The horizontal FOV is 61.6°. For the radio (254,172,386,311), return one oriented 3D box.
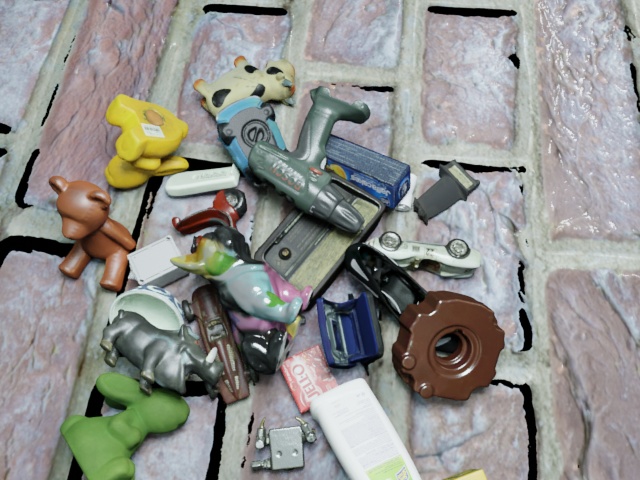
[{"bbox_3d":[-0.002,-0.003,0.944,0.131,0.073,0.229,36,70,12],"label":"radio"}]

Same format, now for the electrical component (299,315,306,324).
[{"bbox_3d":[-0.070,0.151,0.908,0.094,0.021,0.063,-1,68,-2],"label":"electrical component"}]

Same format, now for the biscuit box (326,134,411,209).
[{"bbox_3d":[0.065,-0.130,0.979,0.203,0.059,0.063,27,61,25],"label":"biscuit box"}]

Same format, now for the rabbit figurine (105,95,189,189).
[{"bbox_3d":[-0.325,-0.163,0.977,0.122,0.173,0.162,53,32,17],"label":"rabbit figurine"}]

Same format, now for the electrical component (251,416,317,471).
[{"bbox_3d":[-0.056,0.314,0.829,0.102,0.045,0.078,0,66,0],"label":"electrical component"}]

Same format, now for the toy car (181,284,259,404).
[{"bbox_3d":[-0.166,0.165,0.887,0.089,0.053,0.202,-17,68,-10],"label":"toy car"}]

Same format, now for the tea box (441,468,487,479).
[{"bbox_3d":[0.173,0.408,0.780,0.170,0.068,0.098,-19,70,-7],"label":"tea box"}]

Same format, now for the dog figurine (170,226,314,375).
[{"bbox_3d":[-0.130,0.087,0.839,0.219,0.108,0.191,26,109,11],"label":"dog figurine"}]

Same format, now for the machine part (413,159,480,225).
[{"bbox_3d":[0.229,-0.089,1.002,0.139,0.039,0.084,-41,82,-17],"label":"machine part"}]

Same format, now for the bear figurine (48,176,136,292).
[{"bbox_3d":[-0.379,-0.010,0.880,0.120,0.195,0.132,18,70,4],"label":"bear figurine"}]

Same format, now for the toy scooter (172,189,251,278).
[{"bbox_3d":[-0.192,-0.003,0.944,0.135,0.075,0.184,-7,65,-4],"label":"toy scooter"}]

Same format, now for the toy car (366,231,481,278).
[{"bbox_3d":[0.176,0.028,0.932,0.202,0.073,0.056,6,67,2],"label":"toy car"}]

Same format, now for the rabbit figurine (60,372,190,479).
[{"bbox_3d":[-0.290,0.284,0.823,0.170,0.121,0.159,-29,62,-31],"label":"rabbit figurine"}]

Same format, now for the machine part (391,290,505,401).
[{"bbox_3d":[0.202,0.166,0.841,0.179,0.056,0.179,-2,99,-10],"label":"machine part"}]

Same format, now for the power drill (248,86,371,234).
[{"bbox_3d":[0.010,-0.142,0.915,0.232,0.086,0.207,26,86,8],"label":"power drill"}]

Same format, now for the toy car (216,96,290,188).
[{"bbox_3d":[-0.120,-0.176,0.998,0.109,0.103,0.161,-31,96,-11],"label":"toy car"}]

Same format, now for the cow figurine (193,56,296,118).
[{"bbox_3d":[-0.133,-0.298,1.060,0.195,0.085,0.127,-33,66,-16],"label":"cow figurine"}]

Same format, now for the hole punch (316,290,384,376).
[{"bbox_3d":[0.039,0.148,0.859,0.092,0.115,0.142,-10,70,-11],"label":"hole punch"}]

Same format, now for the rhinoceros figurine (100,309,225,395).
[{"bbox_3d":[-0.240,0.173,0.819,0.190,0.073,0.112,25,49,8],"label":"rhinoceros figurine"}]

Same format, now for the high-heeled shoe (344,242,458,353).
[{"bbox_3d":[0.145,0.091,0.868,0.249,0.145,0.086,33,72,14],"label":"high-heeled shoe"}]
